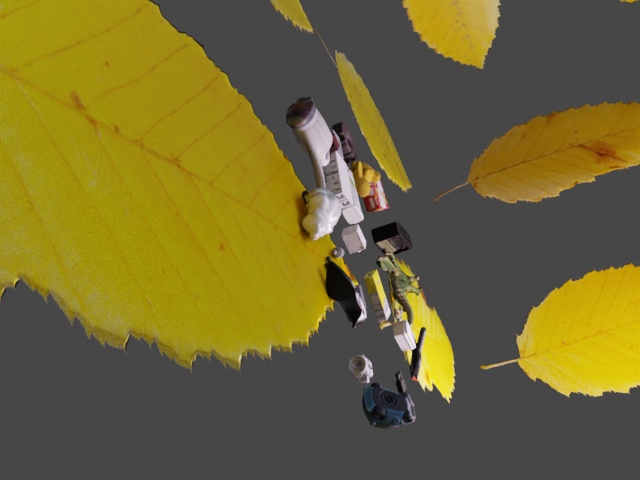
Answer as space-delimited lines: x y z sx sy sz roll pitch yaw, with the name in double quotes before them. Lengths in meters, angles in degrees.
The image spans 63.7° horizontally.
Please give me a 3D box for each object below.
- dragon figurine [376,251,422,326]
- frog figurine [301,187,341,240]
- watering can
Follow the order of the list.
"dragon figurine" 0.316 0.174 2.196 0.241 0.121 0.418 44 21 -12
"frog figurine" 0.005 -0.076 1.501 0.162 0.123 0.135 -97 -179 -64
"watering can" -0.024 -0.322 1.668 0.220 0.103 0.356 55 24 -38
